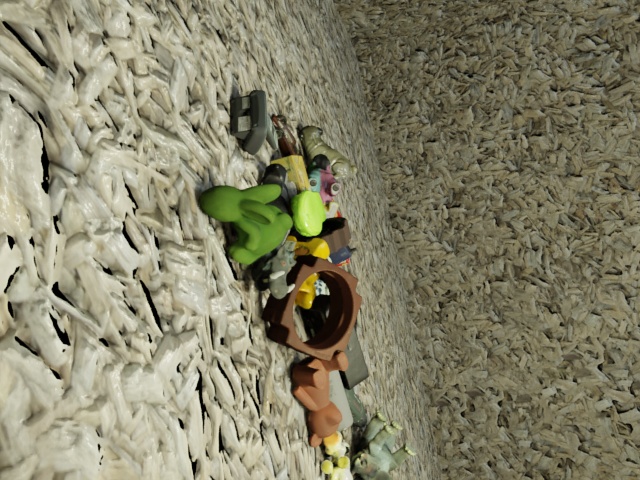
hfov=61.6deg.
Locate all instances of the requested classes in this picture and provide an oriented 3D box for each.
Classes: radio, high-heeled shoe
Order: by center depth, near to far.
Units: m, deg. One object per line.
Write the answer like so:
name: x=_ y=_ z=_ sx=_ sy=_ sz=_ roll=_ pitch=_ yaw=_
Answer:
high-heeled shoe: x=-0.113 y=-0.071 z=1.294 sx=0.145 sy=0.086 sz=0.248 roll=126 pitch=-31 yaw=-77
radio: x=0.035 y=0.252 z=1.366 sx=0.073 sy=0.131 sz=0.229 roll=-24 pitch=106 yaw=-29

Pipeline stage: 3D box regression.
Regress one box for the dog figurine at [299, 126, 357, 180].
dog figurine: x=0.026 y=-0.290 z=1.765 sx=0.121 sy=0.172 sz=0.190 roll=-79 pitch=161 yaw=-80

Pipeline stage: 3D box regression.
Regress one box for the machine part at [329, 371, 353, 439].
machine part: x=0.024 y=0.380 z=1.322 sx=0.079 sy=0.079 sz=0.243 roll=-47 pitch=123 yaw=-72

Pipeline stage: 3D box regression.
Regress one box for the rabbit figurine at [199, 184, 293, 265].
rabbit figurine: x=-0.143 y=-0.042 z=1.011 sx=0.170 sy=0.159 sz=0.121 roll=36 pitch=50 yaw=-44

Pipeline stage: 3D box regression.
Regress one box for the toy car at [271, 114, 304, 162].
toy car: x=-0.089 y=-0.269 z=1.547 sx=0.089 sy=0.053 sz=0.201 roll=-80 pitch=153 yaw=-49

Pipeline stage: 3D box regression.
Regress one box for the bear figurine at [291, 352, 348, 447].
bear figurine: x=0.010 y=0.362 z=1.211 sx=0.120 sy=0.132 sz=0.195 roll=-23 pitch=96 yaw=-44

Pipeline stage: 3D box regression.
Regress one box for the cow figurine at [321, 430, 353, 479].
cow figurine: x=0.045 y=0.537 z=1.273 sx=0.098 sy=0.068 sz=0.167 roll=57 pitch=27 yaw=-65

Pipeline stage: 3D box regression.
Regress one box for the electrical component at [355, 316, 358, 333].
electrical component: x=0.087 y=0.249 z=1.641 sx=0.134 sy=0.058 sz=0.114 roll=-83 pitch=176 yaw=-53

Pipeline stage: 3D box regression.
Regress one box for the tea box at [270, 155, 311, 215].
tea box: x=-0.070 y=-0.141 z=1.465 sx=0.098 sy=0.068 sz=0.169 roll=-22 pitch=97 yaw=-74

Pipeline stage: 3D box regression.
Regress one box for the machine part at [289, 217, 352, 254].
machine part: x=-0.003 y=-0.004 z=1.398 sx=0.179 sy=0.179 sz=0.056 roll=-62 pitch=139 yaw=-68

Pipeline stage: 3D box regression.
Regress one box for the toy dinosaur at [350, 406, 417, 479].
toy dinosaur: x=0.152 y=0.592 z=1.500 sx=0.131 sy=0.192 sz=0.404 roll=43 pitch=-2 yaw=6

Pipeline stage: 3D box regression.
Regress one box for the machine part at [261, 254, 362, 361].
machine part: x=-0.015 y=0.146 z=1.171 sx=0.201 sy=0.087 sz=0.201 roll=32 pitch=72 yaw=-38

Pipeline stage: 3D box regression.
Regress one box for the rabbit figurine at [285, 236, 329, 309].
rabbit figurine: x=-0.041 y=0.096 z=1.288 sx=0.162 sy=0.122 sz=0.173 roll=-82 pitch=173 yaw=-48

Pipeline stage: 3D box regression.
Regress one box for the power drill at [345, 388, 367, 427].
power drill: x=0.080 y=0.406 z=1.521 sx=0.231 sy=0.086 sz=0.207 roll=53 pitch=34 yaw=-53

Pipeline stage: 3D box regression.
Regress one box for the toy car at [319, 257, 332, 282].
toy car: x=0.018 y=0.087 z=1.491 sx=0.201 sy=0.074 sz=0.056 roll=44 pitch=60 yaw=-39

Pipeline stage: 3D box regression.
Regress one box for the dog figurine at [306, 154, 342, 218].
dog figurine: x=-0.008 y=-0.155 z=1.626 sx=0.219 sy=0.108 sz=0.191 roll=-108 pitch=-152 yaw=-66

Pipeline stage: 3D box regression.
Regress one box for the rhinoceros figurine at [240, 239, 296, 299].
rhinoceros figurine: x=-0.101 y=0.042 z=1.111 sx=0.190 sy=0.112 sz=0.073 roll=-101 pitch=167 yaw=-45

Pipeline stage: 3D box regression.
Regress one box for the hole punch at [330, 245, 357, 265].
hole punch: x=0.019 y=0.017 z=1.542 sx=0.116 sy=0.142 sz=0.092 roll=66 pitch=10 yaw=19

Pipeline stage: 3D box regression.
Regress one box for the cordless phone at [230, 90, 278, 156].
cordless phone: x=-0.141 y=-0.252 z=1.295 sx=0.184 sy=0.089 sz=0.146 roll=58 pitch=22 yaw=-59
